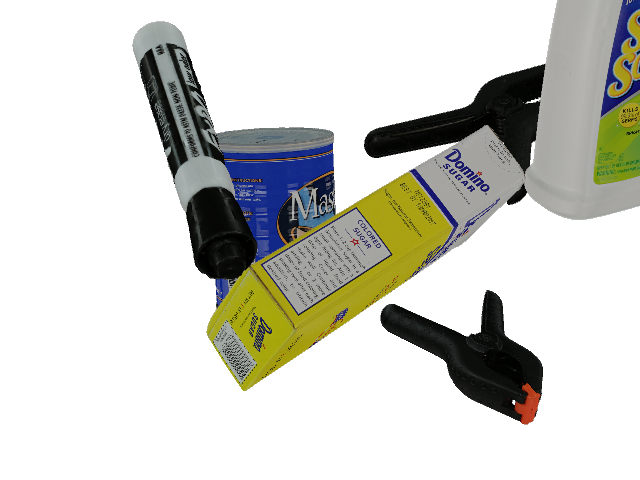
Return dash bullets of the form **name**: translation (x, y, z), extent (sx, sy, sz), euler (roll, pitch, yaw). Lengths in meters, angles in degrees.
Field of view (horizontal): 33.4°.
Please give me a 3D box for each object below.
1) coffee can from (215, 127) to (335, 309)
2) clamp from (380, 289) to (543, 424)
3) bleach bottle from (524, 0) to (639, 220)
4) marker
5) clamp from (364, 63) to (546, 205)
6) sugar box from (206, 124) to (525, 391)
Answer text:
- **coffee can**: translation (-0.038, -0.016, 0.866), extent (0.103, 0.140, 0.103), euler (-2, 13, 0)
- **clamp**: translation (0.144, 0.093, 0.921), extent (0.120, 0.039, 0.172), euler (-17, 38, -26)
- **bleach bottle**: translation (0.184, -0.142, 0.656), extent (0.102, 0.251, 0.068), euler (-15, 32, -20)
- **marker**: translation (-0.042, -0.032, 0.345), extent (0.020, 0.020, 0.121), euler (0, 41, -22)
- **clamp**: translation (0.165, -0.100, 0.926), extent (0.209, 0.036, 0.165), euler (-30, 39, -26)
- **sugar box**: translation (0.026, 0.008, 0.579), extent (0.176, 0.048, 0.093), euler (-29, -12, -30)
